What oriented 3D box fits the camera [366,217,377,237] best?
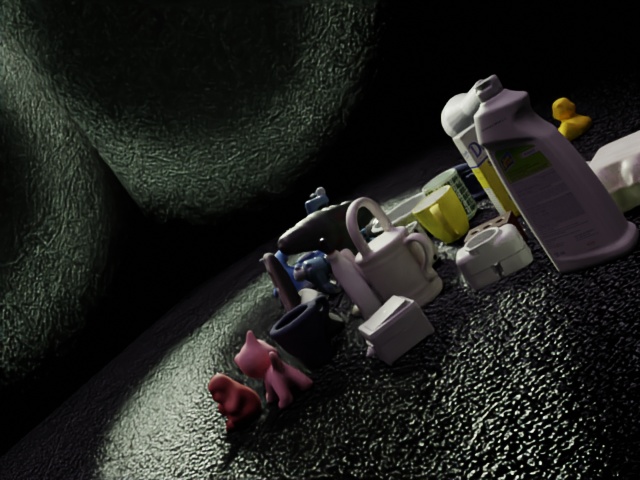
[{"bbox_3d":[0.124,-0.022,1.452,0.143,0.101,0.136,-38,8,-22],"label":"camera"}]

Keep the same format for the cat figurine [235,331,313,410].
[{"bbox_3d":[-0.085,0.200,0.915,0.067,0.118,0.127,-38,9,-25],"label":"cat figurine"}]

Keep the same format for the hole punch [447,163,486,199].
[{"bbox_3d":[0.338,-0.141,1.310,0.108,0.091,0.101,-26,12,48],"label":"hole punch"}]

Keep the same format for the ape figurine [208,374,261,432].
[{"bbox_3d":[-0.145,0.256,0.920,0.076,0.092,0.077,-35,8,-5],"label":"ape figurine"}]

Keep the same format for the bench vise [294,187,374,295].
[{"bbox_3d":[0.018,0.002,1.303,0.208,0.220,0.121,-40,10,-35],"label":"bench vise"}]

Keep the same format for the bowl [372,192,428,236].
[{"bbox_3d":[0.205,-0.039,1.309,0.167,0.075,0.167,-34,8,6],"label":"bowl"}]

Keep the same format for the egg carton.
[{"bbox_3d":[0.419,-0.095,0.769,0.107,0.069,0.151,-26,11,47],"label":"egg carton"}]

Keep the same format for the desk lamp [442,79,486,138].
[{"bbox_3d":[0.409,-0.278,1.388,0.118,0.213,0.203,-36,8,-13],"label":"desk lamp"}]

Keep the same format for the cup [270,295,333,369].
[{"bbox_3d":[-0.013,0.157,0.958,0.118,0.095,0.091,-39,9,-30],"label":"cup"}]

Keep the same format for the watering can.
[{"bbox_3d":[0.100,0.023,0.928,0.172,0.194,0.101,-31,9,25],"label":"watering can"}]

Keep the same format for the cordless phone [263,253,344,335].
[{"bbox_3d":[-0.050,0.107,1.078,0.094,0.185,0.147,-37,8,-17],"label":"cordless phone"}]

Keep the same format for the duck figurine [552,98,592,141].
[{"bbox_3d":[0.541,-0.269,1.255,0.077,0.086,0.105,-28,10,38],"label":"duck figurine"}]

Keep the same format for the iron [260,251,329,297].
[{"bbox_3d":[-0.033,0.045,1.546,0.259,0.141,0.118,-37,8,-18],"label":"iron"}]

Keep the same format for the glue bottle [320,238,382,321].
[{"bbox_3d":[0.051,0.068,0.935,0.037,0.173,0.078,-35,8,-4],"label":"glue bottle"}]

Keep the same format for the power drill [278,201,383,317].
[{"bbox_3d":[0.047,0.031,1.052,0.075,0.208,0.230,-27,11,44],"label":"power drill"}]
